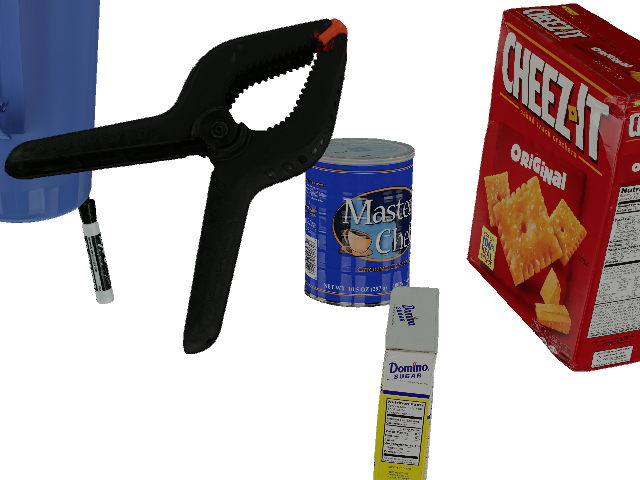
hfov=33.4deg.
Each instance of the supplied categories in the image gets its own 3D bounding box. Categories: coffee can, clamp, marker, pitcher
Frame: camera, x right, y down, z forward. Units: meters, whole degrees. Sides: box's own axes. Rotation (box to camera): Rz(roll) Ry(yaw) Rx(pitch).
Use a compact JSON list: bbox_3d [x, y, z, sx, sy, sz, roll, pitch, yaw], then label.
[{"bbox_3d":[0.035,-0.019,1.008,0.103,0.140,0.103,0,15,0],"label":"coffee can"},{"bbox_3d":[-0.054,-0.047,0.620,0.210,0.164,0.036,-37,-14,-11],"label":"clamp"},{"bbox_3d":[-0.242,0.010,1.146,0.020,0.121,0.020,-6,21,2],"label":"marker"},{"bbox_3d":[-0.227,-0.136,0.786,0.145,0.243,0.148,26,34,35],"label":"pitcher"}]

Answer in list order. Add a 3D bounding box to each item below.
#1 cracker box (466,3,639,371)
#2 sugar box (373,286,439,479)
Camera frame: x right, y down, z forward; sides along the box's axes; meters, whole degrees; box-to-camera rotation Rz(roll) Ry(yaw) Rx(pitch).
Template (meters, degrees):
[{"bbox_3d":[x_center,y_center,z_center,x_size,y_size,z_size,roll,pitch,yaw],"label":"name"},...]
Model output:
[{"bbox_3d":[0.179,-0.039,0.760,0.072,0.214,0.164,-9,33,-18],"label":"cracker box"},{"bbox_3d":[0.069,0.134,0.877,0.048,0.176,0.093,3,30,6],"label":"sugar box"}]
